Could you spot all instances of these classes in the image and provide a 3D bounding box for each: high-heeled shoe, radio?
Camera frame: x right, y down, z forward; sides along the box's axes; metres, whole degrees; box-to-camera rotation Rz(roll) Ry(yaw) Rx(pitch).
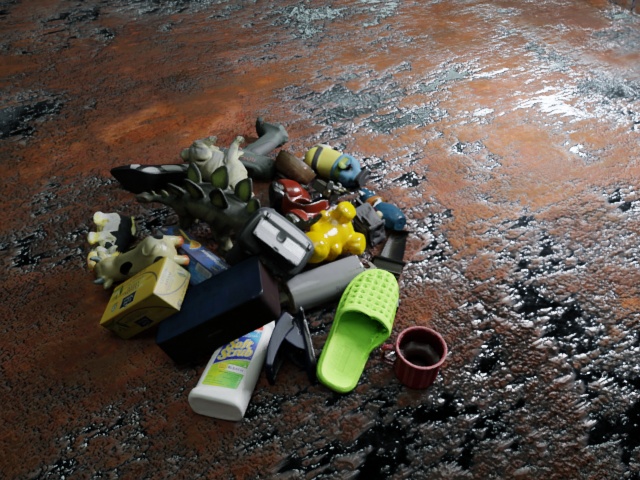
[{"bbox_3d":[-0.406,-0.179,1.399,0.249,0.086,0.145,18,44,11],"label":"high-heeled shoe"},{"bbox_3d":[-0.191,0.130,1.017,0.230,0.073,0.131,-26,34,10],"label":"radio"}]

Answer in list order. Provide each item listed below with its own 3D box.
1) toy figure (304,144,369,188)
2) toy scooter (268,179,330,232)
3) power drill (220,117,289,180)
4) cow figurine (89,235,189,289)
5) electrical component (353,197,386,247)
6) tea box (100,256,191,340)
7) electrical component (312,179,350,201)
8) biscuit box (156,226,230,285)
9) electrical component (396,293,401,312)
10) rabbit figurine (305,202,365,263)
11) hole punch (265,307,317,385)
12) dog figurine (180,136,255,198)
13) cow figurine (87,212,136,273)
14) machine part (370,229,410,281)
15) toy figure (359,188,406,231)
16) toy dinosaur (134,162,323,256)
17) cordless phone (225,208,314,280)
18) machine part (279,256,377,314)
[{"bbox_3d":[0.040,-0.192,1.415,0.180,0.082,0.089,32,49,25],"label":"toy figure"},{"bbox_3d":[-0.042,-0.088,1.311,0.135,0.075,0.184,-10,44,-20],"label":"toy scooter"},{"bbox_3d":[-0.199,-0.255,1.477,0.232,0.085,0.207,21,44,18],"label":"power drill"},{"bbox_3d":[-0.387,0.050,1.121,0.195,0.127,0.085,-24,70,26],"label":"cow figurine"},{"bbox_3d":[0.106,-0.050,1.268,0.048,0.074,0.119,-31,56,-14],"label":"electrical component"},{"bbox_3d":[-0.339,0.114,1.043,0.170,0.068,0.098,-29,35,27],"label":"tea box"},{"bbox_3d":[0.027,-0.127,1.343,0.078,0.045,0.102,40,13,18],"label":"electrical component"},{"bbox_3d":[-0.278,0.043,1.170,0.203,0.059,0.063,34,23,28],"label":"biscuit box"},{"bbox_3d":[0.138,0.129,1.128,0.063,0.021,0.094,6,44,4],"label":"electrical component"},{"bbox_3d":[-0.002,-0.004,1.170,0.163,0.121,0.173,-6,18,26],"label":"rabbit figurine"},{"bbox_3d":[-0.059,0.199,0.983,0.092,0.142,0.116,-9,57,-4],"label":"hole punch"},{"bbox_3d":[-0.248,-0.144,1.317,0.172,0.121,0.190,-7,72,0],"label":"dog figurine"},{"bbox_3d":[-0.471,0.008,1.216,0.098,0.068,0.167,-1,45,-10],"label":"cow figurine"},{"bbox_3d":[0.163,0.030,1.217,0.084,0.039,0.139,10,49,22],"label":"machine part"},{"bbox_3d":[0.144,-0.076,1.313,0.058,0.064,0.155,-51,50,4],"label":"toy figure"},{"bbox_3d":[-0.213,-0.064,1.197,0.472,0.198,0.105,12,49,14],"label":"toy dinosaur"},{"bbox_3d":[-0.114,0.035,1.097,0.146,0.184,0.089,38,44,-9],"label":"cordless phone"},{"bbox_3d":[0.009,0.093,1.125,0.243,0.079,0.079,-17,47,-18],"label":"machine part"}]
